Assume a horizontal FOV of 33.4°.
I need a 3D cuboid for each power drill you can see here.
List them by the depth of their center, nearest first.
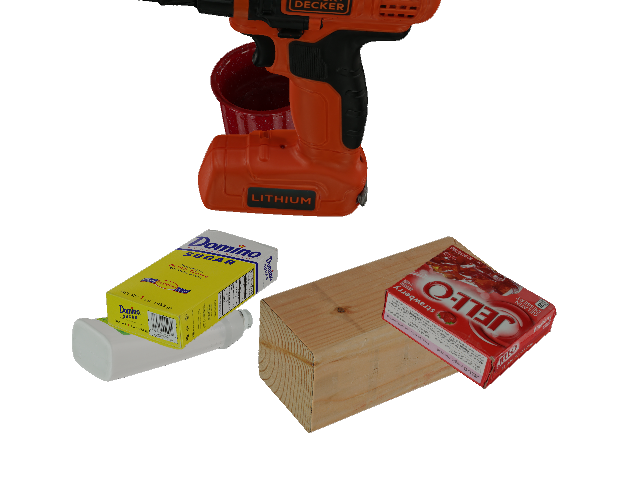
[{"bbox_3d":[-0.032,-0.096,0.610,0.184,0.057,0.188,4,-41,-3],"label":"power drill"}]

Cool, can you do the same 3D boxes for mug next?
[{"bbox_3d":[-0.034,-0.118,0.923,0.117,0.081,0.093,-36,57,-23],"label":"mug"}]

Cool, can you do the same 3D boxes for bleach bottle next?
[{"bbox_3d":[-0.204,0.127,1.456,0.250,0.068,0.103,-10,24,-42],"label":"bleach bottle"}]

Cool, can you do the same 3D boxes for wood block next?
[{"bbox_3d":[0.056,0.078,0.951,0.205,0.090,0.091,-17,38,-27],"label":"wood block"}]

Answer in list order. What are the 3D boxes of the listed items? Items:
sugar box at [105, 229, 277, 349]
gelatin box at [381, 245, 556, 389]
[{"bbox_3d":[-0.128,0.045,1.099,0.093,0.048,0.176,16,32,25],"label":"sugar box"},{"bbox_3d":[0.097,0.047,0.701,0.089,0.030,0.073,33,45,30],"label":"gelatin box"}]
